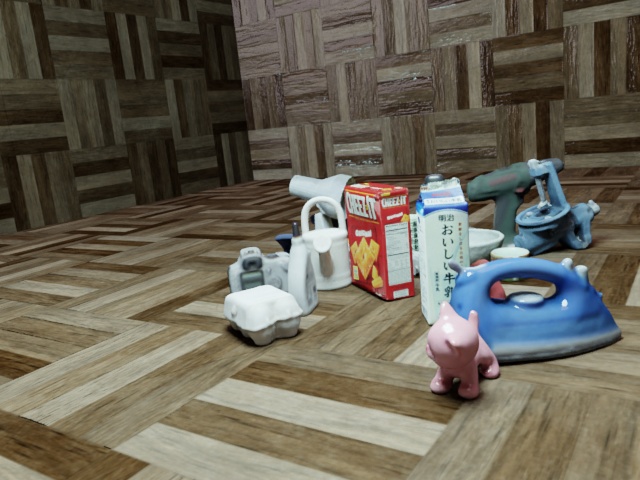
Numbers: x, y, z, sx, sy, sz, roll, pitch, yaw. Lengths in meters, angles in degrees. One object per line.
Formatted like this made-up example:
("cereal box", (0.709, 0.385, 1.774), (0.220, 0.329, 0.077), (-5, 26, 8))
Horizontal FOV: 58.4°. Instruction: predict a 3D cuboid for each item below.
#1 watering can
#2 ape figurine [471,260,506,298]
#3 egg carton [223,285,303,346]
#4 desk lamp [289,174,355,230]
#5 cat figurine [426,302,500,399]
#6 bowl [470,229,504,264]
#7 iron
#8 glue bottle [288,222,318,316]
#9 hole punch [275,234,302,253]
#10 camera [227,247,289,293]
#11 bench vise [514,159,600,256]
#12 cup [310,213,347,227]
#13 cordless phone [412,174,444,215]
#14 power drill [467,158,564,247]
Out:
("watering can", (0.013, 0.004, 1.223), (0.101, 0.194, 0.172), (-10, 12, -17))
("ape figurine", (0.281, 0.078, 0.989), (0.075, 0.092, 0.078), (3, 15, 38))
("egg carton", (-0.103, 0.127, 0.995), (0.107, 0.069, 0.149), (-13, 14, -30))
("desk lamp", (-0.001, -0.072, 1.549), (0.202, 0.214, 0.118), (-1, 13, 23))
("cat figurine", (0.176, 0.131, 0.722), (0.067, 0.118, 0.128), (3, 15, 35))
("bowl", (0.320, 0.027, 1.258), (0.167, 0.075, 0.167), (-6, 12, 1))
("iron", (0.301, 0.086, 0.820), (0.258, 0.141, 0.118), (-6, 12, 0))
("glue bottle", (-0.037, 0.051, 1.076), (0.037, 0.173, 0.078), (-1, 13, 20))
("hole punch", (-0.047, 0.021, 1.426), (0.108, 0.091, 0.101), (2, 14, 33))
("camera", (-0.132, 0.061, 1.250), (0.143, 0.101, 0.136), (-8, 12, -11))
("bench vise", (0.538, -0.084, 1.324), (0.208, 0.220, 0.121), (-13, 14, -29))
("cup", (0.032, -0.034, 1.642), (0.117, 0.095, 0.092), (-3, 12, 13))
("cordless phone", (0.273, -0.082, 1.533), (0.147, 0.185, 0.094), (-4, 12, 10))
("power drill", (0.477, -0.087, 1.396), (0.229, 0.208, 0.075), (-5, 12, 5))
